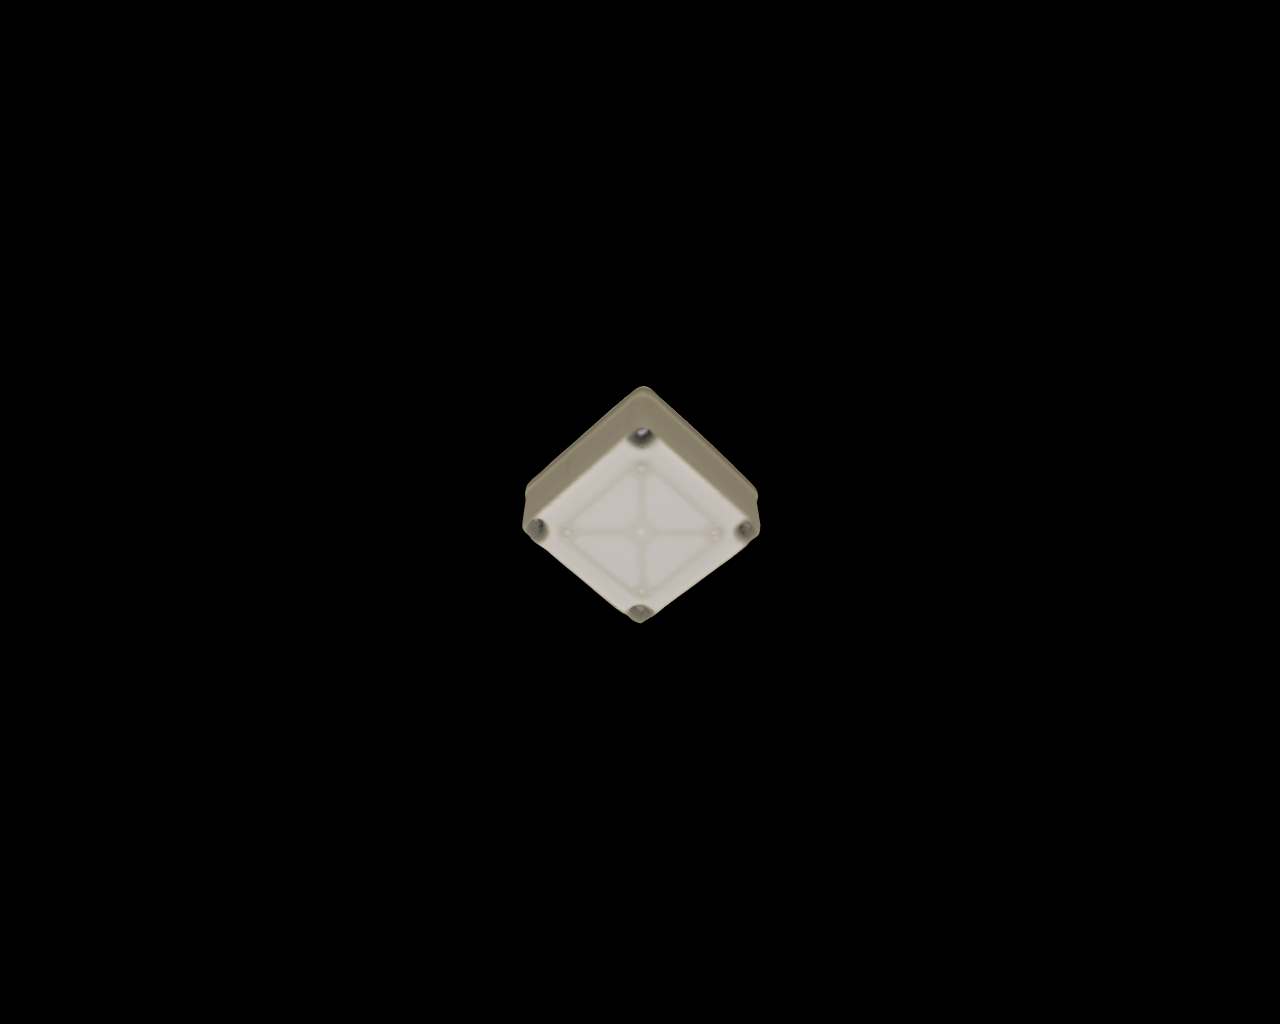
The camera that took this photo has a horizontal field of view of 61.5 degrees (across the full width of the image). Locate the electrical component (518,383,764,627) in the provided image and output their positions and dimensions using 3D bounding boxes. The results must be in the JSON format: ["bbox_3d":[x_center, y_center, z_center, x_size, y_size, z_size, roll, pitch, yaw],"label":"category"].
[{"bbox_3d":[0.001,-0.003,0.650,0.108,0.108,0.056,-39,24,22],"label":"electrical component"}]
